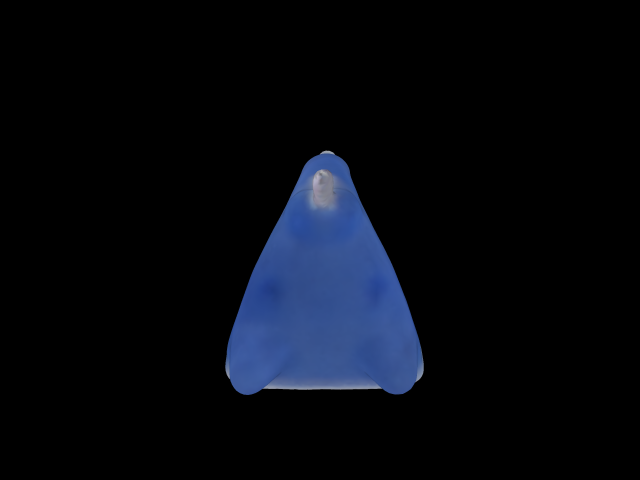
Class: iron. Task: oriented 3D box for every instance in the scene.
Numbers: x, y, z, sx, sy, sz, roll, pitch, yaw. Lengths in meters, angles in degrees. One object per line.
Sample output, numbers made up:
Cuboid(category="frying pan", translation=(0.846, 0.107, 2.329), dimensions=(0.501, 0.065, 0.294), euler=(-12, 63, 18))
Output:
Cuboid(category="iron", translation=(0.004, 0.001, 0.400), dimensions=(0.118, 0.141, 0.258), euler=(0, 17, 0))
